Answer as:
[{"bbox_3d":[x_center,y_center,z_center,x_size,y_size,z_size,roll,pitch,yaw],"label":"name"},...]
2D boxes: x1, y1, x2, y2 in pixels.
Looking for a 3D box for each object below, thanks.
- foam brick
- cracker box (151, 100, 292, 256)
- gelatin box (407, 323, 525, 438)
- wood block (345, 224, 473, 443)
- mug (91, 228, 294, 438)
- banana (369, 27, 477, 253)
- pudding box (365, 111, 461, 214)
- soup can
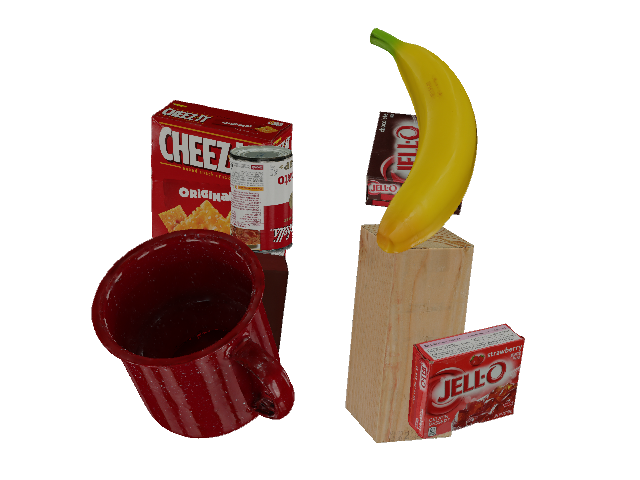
[{"bbox_3d":[-0.058,0.053,0.909,0.053,0.078,0.051,5,14,-6],"label":"foam brick"},{"bbox_3d":[-0.126,-0.052,1.332,0.164,0.214,0.072,13,29,16],"label":"cracker box"},{"bbox_3d":[0.114,0.111,0.842,0.089,0.073,0.030,-10,30,-24],"label":"gelatin box"},{"bbox_3d":[0.090,0.093,1.102,0.090,0.206,0.091,-1,16,-20],"label":"wood block"},{"bbox_3d":[-0.059,0.059,0.579,0.117,0.081,0.093,26,58,32],"label":"mug"},{"bbox_3d":[0.067,-0.064,0.686,0.069,0.198,0.037,1,-42,-1],"label":"banana"},{"bbox_3d":[0.093,-0.075,1.015,0.090,0.039,0.113,7,39,6],"label":"pudding box"},{"bbox_3d":[-0.063,-0.044,1.124,0.068,0.102,0.068,1,17,0],"label":"soup can"}]
